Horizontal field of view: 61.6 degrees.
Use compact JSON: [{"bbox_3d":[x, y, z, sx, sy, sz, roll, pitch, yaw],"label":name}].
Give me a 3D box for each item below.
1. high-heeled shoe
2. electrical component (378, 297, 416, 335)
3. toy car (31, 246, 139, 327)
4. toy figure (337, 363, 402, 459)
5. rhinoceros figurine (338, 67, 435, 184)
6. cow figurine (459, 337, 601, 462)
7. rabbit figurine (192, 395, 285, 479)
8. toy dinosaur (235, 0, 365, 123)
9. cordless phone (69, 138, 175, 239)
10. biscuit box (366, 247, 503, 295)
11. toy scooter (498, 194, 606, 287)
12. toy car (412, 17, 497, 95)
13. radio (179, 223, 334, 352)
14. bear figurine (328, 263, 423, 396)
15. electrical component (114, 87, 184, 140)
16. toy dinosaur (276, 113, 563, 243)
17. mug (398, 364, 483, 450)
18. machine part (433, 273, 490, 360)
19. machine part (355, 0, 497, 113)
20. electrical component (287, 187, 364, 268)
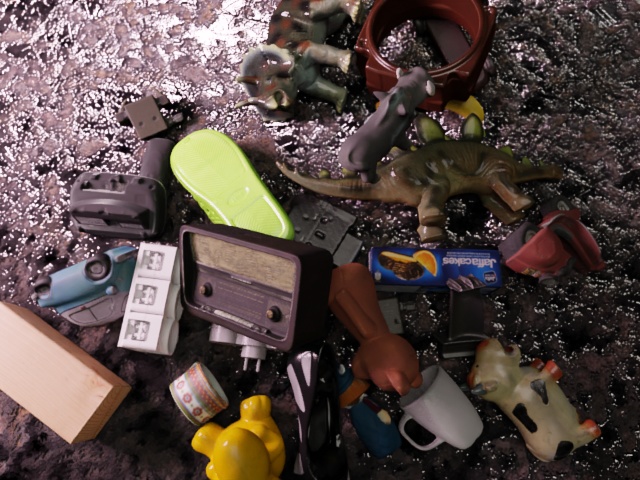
[{"bbox_3d":[0.016,0.258,0.719,0.086,0.145,0.249,-11,65,-41],"label":"high-heeled shoe"},{"bbox_3d":[0.105,0.123,0.833,0.094,0.021,0.063,-8,74,-5],"label":"electrical component"},{"bbox_3d":[-0.331,0.076,0.797,0.162,0.109,0.103,-24,93,1],"label":"toy car"},{"bbox_3d":[0.056,0.240,0.778,0.064,0.058,0.154,-36,79,7],"label":"toy figure"},{"bbox_3d":[0.096,-0.173,0.792,0.073,0.112,0.190,36,78,24],"label":"rhinoceros figurine"},{"bbox_3d":[0.290,0.227,0.772,0.127,0.085,0.195,-33,86,-10],"label":"cow figurine"},{"bbox_3d":[-0.101,0.293,0.701,0.122,0.173,0.162,-18,70,-11],"label":"rabbit figurine"},{"bbox_3d":[-0.029,-0.354,0.927,0.192,0.131,0.405,10,68,1],"label":"toy dinosaur"},{"bbox_3d":[-0.314,-0.096,0.868,0.147,0.088,0.184,5,62,1],"label":"cordless phone"},{"bbox_3d":[0.176,0.048,0.837,0.203,0.059,0.063,2,74,-1],"label":"biscuit box"},{"bbox_3d":[0.372,0.015,0.838,0.184,0.075,0.135,-33,77,-30],"label":"toy scooter"},{"bbox_3d":[0.236,-0.347,0.959,0.089,0.053,0.202,-28,74,12],"label":"toy car"},{"bbox_3d":[-0.096,0.057,0.733,0.230,0.073,0.131,14,104,37],"label":"radio"},{"bbox_3d":[0.055,0.136,0.761,0.132,0.120,0.196,-28,77,20],"label":"bear figurine"},{"bbox_3d":[-0.293,-0.214,0.913,0.102,0.045,0.078,-31,105,-7],"label":"electrical component"},{"bbox_3d":[0.173,-0.100,0.863,0.472,0.105,0.198,-7,65,-10],"label":"toy dinosaur"},{"bbox_3d":[0.172,0.253,0.767,0.107,0.081,0.109,42,71,1],"label":"mug"},{"bbox_3d":[0.213,0.119,0.800,0.084,0.039,0.138,1,111,4],"label":"machine part"},{"bbox_3d":[0.173,-0.326,0.886,0.201,0.087,0.201,21,78,17],"label":"machine part"},{"bbox_3d":[-0.002,-0.003,0.849,0.134,0.058,0.115,28,77,7],"label":"electrical component"}]
